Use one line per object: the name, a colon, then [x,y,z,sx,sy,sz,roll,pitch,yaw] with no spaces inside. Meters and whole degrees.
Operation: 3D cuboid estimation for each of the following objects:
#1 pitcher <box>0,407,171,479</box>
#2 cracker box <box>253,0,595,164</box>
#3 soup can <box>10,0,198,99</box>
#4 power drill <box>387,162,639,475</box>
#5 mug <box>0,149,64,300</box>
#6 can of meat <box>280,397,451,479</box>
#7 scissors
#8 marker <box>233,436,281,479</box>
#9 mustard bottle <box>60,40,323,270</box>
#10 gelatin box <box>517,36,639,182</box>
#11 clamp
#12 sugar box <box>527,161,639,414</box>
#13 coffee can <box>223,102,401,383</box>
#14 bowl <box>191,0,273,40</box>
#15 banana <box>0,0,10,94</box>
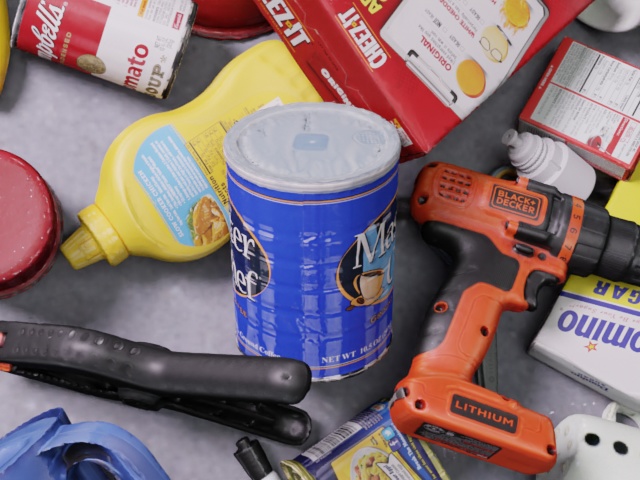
pitcher: [-0.128,0.223,0.617,0.144,0.149,0.243,-39,99,-25]
cracker box: [0.070,-0.172,0.699,0.213,0.072,0.164,-42,103,-29]
soup can: [-0.136,-0.137,0.677,0.102,0.069,0.068,18,81,-12]
power drill: [0.132,0.051,0.691,0.184,0.057,0.187,17,65,3]
mug: [-0.211,-0.017,0.642,0.117,0.082,0.093,34,78,-10]
can of meat: [0.037,0.166,0.703,0.083,0.057,0.102,-32,94,-16]
scissors: [0.100,0.040,0.749,0.096,0.016,0.202,16,82,-11]
marker: [-0.021,0.183,0.706,0.020,0.020,0.121,-32,94,-14]
mustard bottle: [-0.082,-0.041,0.687,0.191,0.058,0.096,-35,108,-14]
gelatin box: [0.197,-0.094,0.762,0.089,0.030,0.073,28,79,14]
clamp: [-0.099,0.087,0.655,0.210,0.164,0.036,9,69,10]
sugar box: [0.229,0.024,0.757,0.093,0.048,0.176,27,76,11]
coffee can: [-0.004,0.001,0.650,0.102,0.103,0.140,-10,124,-15]
bowl: [-0.063,-0.219,0.709,0.162,0.055,0.162,1,85,-14]
banana: [-0.245,-0.183,0.673,0.070,0.037,0.198,-36,93,10]
